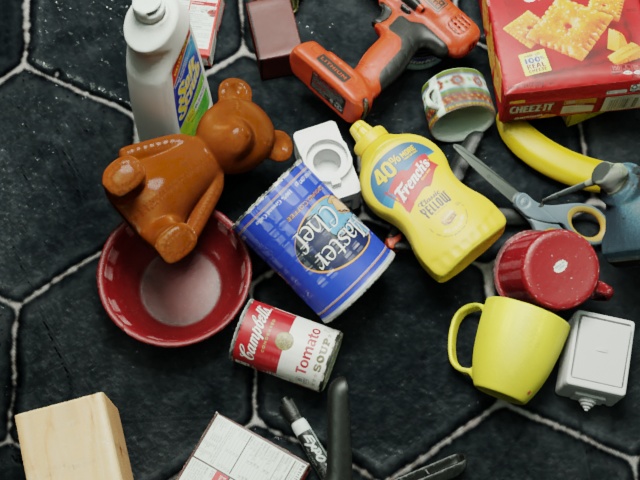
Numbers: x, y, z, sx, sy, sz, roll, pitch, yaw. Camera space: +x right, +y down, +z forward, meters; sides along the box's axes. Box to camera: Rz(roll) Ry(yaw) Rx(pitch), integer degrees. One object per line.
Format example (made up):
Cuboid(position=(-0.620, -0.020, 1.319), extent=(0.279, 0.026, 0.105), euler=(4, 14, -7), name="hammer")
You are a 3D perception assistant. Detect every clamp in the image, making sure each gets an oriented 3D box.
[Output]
Cuboid(position=(0.140, -0.044, 1.166), extent=(0.171, 0.039, 0.120), euler=(-22, 71, -11), name="clamp")
Cuboid(position=(0.040, 0.258, 1.041), extent=(0.164, 0.036, 0.210), euler=(27, 88, -14), name="clamp")

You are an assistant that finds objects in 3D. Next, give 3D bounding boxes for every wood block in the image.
Cuboid(position=(-0.223, 0.265, 1.030), extent=(0.090, 0.091, 0.206), euler=(-15, 70, -5), name="wood block")

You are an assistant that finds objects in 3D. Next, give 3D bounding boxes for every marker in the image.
Cuboid(position=(-0.007, 0.212, 1.084), extent=(0.020, 0.020, 0.121), euler=(-29, 73, -10), name="marker")

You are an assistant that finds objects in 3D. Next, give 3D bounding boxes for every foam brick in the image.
Cuboid(position=(-0.052, -0.232, 1.229), extent=(0.051, 0.053, 0.078), euler=(-12, 72, -4), name="foam brick")

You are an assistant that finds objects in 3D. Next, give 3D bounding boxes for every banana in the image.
Cuboid(position=(0.269, -0.097, 1.185), extent=(0.198, 0.037, 0.069), euler=(35, 75, 12), name="banana")

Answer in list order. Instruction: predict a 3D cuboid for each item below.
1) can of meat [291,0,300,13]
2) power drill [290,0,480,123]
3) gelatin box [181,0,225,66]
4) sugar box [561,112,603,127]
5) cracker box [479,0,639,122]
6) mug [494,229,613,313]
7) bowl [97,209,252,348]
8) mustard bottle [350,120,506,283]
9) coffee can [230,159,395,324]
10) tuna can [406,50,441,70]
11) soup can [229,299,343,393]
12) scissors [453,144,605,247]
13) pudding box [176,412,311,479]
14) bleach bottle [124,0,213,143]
Cuboid(position=(-0.054, -0.329, 1.263), extent=(0.102, 0.057, 0.084), euler=(24, 69, 9), name="can of meat")
Cuboid(position=(0.057, -0.234, 1.184), extent=(0.187, 0.057, 0.184), euler=(-42, 76, -16), name="power drill")
Cuboid(position=(-0.155, -0.251, 1.249), extent=(0.073, 0.030, 0.089), euler=(7, 70, 4), name="gelatin box")
Cuboid(position=(0.288, -0.226, 1.227), extent=(0.093, 0.048, 0.176), euler=(-22, 73, -7), name="sugar box")
Cuboid(position=(0.264, -0.244, 1.172), extent=(0.164, 0.072, 0.213), euler=(-5, 68, 1), name="cracker box")
Cuboid(position=(0.244, 0.037, 1.091), extent=(0.117, 0.081, 0.093), euler=(24, 83, -4), name="mug")
Cuboid(position=(-0.151, 0.042, 1.128), extent=(0.162, 0.055, 0.162), euler=(0, 70, 1), name="bowl")
Cuboid(position=(0.099, -0.054, 1.120), extent=(0.096, 0.058, 0.192), euler=(-40, 73, -5), name="mustard bottle")
Cuboid(position=(-0.007, 0.001, 1.098), extent=(0.140, 0.103, 0.102), euler=(45, 76, -3), name="coffee can")
Cuboid(position=(0.112, -0.241, 1.240), extent=(0.086, 0.034, 0.086), euler=(0, 70, 0), name="tuna can")
Cuboid(position=(-0.035, 0.109, 1.097), extent=(0.102, 0.068, 0.068), euler=(19, 71, 6), name="soup can")
Cuboid(position=(0.236, -0.045, 1.148), extent=(0.096, 0.016, 0.202), euler=(-36, 91, -13), name="scissors")
Cuboid(position=(-0.078, 0.238, 1.066), extent=(0.113, 0.039, 0.090), euler=(29, 72, 8), name="pudding box")
Cuboid(position=(-0.163, -0.172, 1.102), extent=(0.068, 0.251, 0.102), euler=(22, 72, 8), name="bleach bottle")
